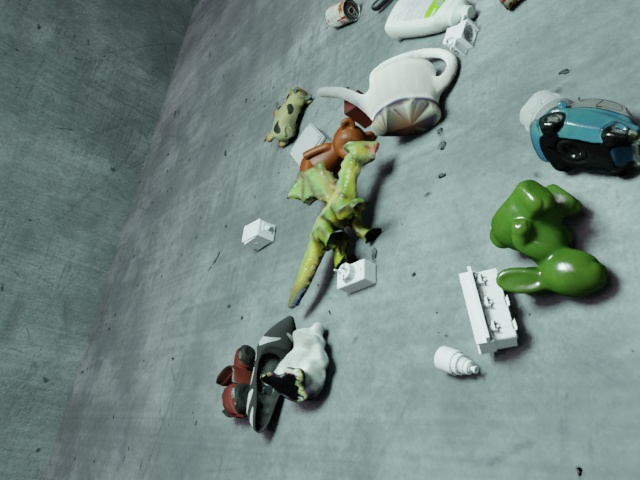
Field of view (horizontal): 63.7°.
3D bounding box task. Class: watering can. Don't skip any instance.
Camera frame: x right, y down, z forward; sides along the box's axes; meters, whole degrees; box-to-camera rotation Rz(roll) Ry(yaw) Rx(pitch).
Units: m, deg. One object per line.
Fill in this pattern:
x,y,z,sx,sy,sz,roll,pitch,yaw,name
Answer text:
0.150,-0.330,1.189,0.346,0.102,0.229,-14,54,23,watering can

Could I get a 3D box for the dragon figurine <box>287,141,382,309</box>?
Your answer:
0.004,-0.060,1.183,0.405,0.121,0.247,-47,50,18,dragon figurine

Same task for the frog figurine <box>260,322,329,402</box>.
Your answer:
-0.031,0.261,1.107,0.135,0.122,0.162,-44,2,41,frog figurine
